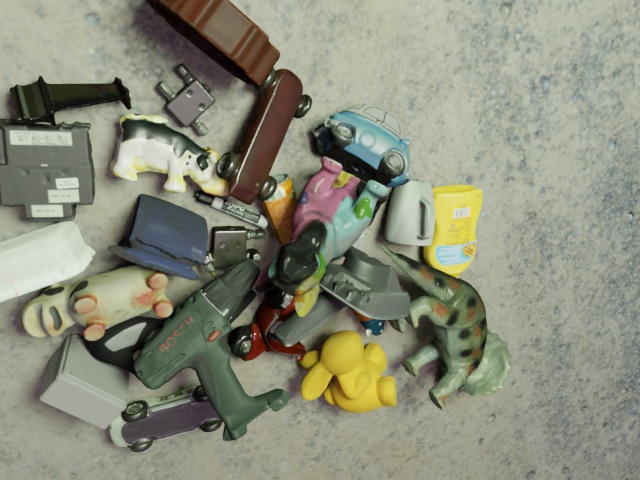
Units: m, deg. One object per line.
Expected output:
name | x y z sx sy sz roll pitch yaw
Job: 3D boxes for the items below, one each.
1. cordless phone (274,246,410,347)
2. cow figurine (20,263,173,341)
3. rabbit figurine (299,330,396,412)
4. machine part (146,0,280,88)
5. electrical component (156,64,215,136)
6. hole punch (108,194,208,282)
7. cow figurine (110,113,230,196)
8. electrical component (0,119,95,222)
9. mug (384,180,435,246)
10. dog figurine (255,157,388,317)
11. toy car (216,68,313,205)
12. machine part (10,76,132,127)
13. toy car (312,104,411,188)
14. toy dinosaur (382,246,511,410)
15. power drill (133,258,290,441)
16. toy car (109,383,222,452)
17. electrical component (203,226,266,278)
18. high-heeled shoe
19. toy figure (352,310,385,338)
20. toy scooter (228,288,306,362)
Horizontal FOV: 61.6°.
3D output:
cordless phone | 0.025 0.105 0.797 0.184 0.147 0.088 -37 124 -17
cow figurine | -0.318 0.082 0.760 0.195 0.127 0.085 -19 115 -21
rabbit figurine | 0.042 0.217 0.937 0.162 0.122 0.173 -11 136 8
machine part | -0.129 -0.262 0.666 0.179 0.179 0.056 36 92 -27
electrical component | -0.180 -0.194 0.753 0.063 0.021 0.094 -41 117 -1
hole punch | -0.219 -0.003 0.766 0.142 0.116 0.092 25 92 -26
cow figurine | -0.200 -0.117 0.754 0.167 0.068 0.098 11 100 -24
electrical component | -0.360 -0.090 0.711 0.115 0.058 0.134 0 110 -18
mug | 0.153 -0.047 0.885 0.081 0.110 0.107 2 96 -15
dog figurine | -0.002 -0.002 0.778 0.108 0.191 0.219 32 92 5
toy car | -0.081 -0.149 0.766 0.089 0.053 0.202 28 81 -42
machine part | -0.314 -0.179 0.682 0.139 0.084 0.039 -13 139 -23
toy car | 0.074 -0.153 0.823 0.161 0.109 0.103 31 75 -15
toy dinosaur | 0.233 0.149 0.948 0.192 0.131 0.404 -28 122 -19
power drill | -0.132 0.167 0.778 0.232 0.086 0.207 -36 100 -9
toy car | -0.246 0.292 0.899 0.202 0.056 0.073 -11 107 -17
electrical component | -0.137 0.019 0.837 0.102 0.045 0.078 5 110 -21
high-heeled shoe | -0.234 0.116 0.845 0.249 0.086 0.145 -38 86 -22
toy figure | 0.083 0.101 0.940 0.064 0.058 0.154 -17 119 -6
toy scooter | -0.054 0.139 0.897 0.135 0.075 0.184 33 99 -27
